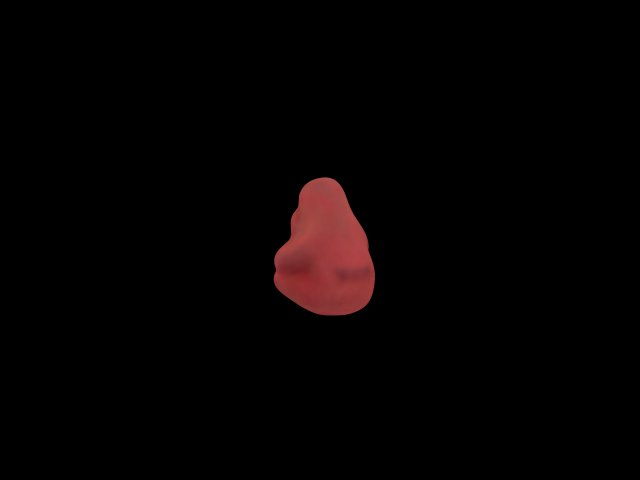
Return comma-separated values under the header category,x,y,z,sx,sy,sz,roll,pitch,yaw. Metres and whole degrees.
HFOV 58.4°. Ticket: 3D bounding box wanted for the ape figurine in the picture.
category,x,y,z,sx,sy,sz,roll,pitch,yaw
ape figurine,0.004,0.001,0.400,0.078,0.092,0.076,-8,18,-26
